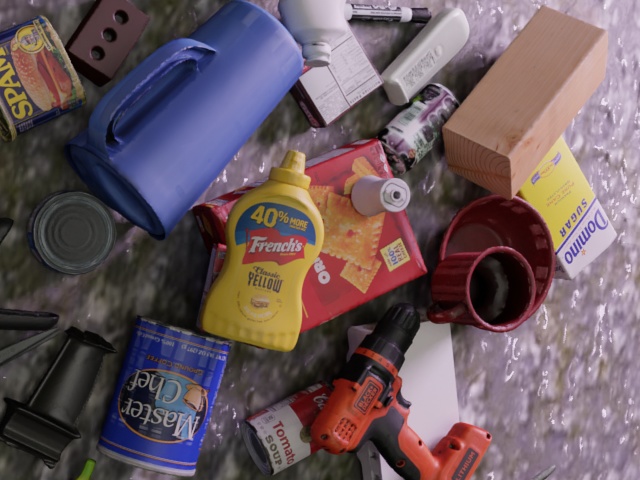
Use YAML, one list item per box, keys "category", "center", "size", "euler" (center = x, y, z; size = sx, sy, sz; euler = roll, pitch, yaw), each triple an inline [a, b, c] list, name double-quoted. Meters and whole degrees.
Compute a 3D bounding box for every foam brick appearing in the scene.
- category: "foam brick"
  center: [-0.217, -0.202, 1.070]
  size: [0.053, 0.051, 0.078]
  euler: [34, 78, -21]

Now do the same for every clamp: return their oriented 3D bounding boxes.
- category: "clamp"
  center: [-0.348, 0.053, 1.026]
  size: [0.171, 0.039, 0.120]
  euler: [-19, 98, -23]

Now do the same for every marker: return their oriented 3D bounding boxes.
- category: "marker"
  center: [0.073, -0.258, 1.217]
  size: [0.121, 0.020, 0.020]
  euler: [-3, 93, -24]

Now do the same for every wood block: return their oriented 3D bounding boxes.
- category: "wood block"
  center: [0.240, -0.160, 1.235]
  size: [0.206, 0.091, 0.090]
  euler: [-51, 153, -18]

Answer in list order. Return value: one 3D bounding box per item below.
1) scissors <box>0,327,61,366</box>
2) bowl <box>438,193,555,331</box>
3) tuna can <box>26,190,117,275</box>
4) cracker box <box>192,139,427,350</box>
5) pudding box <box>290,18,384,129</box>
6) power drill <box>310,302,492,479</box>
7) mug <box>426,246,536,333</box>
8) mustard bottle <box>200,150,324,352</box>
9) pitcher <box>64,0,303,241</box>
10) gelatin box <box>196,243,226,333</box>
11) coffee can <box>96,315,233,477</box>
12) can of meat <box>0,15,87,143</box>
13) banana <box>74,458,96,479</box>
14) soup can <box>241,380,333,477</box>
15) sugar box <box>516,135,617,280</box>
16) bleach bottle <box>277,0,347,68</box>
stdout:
- category: "scissors"
  center: [-0.347, 0.151, 1.043]
  size: [0.201, 0.016, 0.096]
  euler: [-11, 98, -24]
- category: "bowl"
  center: [0.197, 0.025, 1.264]
  size: [0.161, 0.055, 0.162]
  euler: [-1, 92, -24]
- category: "tuna can"
  center: [-0.249, -0.007, 1.072]
  size: [0.086, 0.034, 0.086]
  euler: [-1, 92, -24]
- category: "cracker box"
  center: [-0.008, 0.001, 1.161]
  size: [0.213, 0.072, 0.164]
  euler: [-24, 101, -21]
- category: "pudding box"
  center: [0.005, -0.194, 1.179]
  size: [0.090, 0.039, 0.113]
  euler: [-38, 108, -19]
- category: "power drill"
  center: [0.098, 0.186, 1.157]
  size: [0.187, 0.057, 0.184]
  euler: [41, 71, -18]
- category: "mug"
  center: [0.166, 0.060, 1.171]
  size: [0.117, 0.082, 0.093]
  euler: [-33, 103, -24]
- category: "mustard bottle"
  center: [-0.048, 0.006, 1.039]
  size: [0.096, 0.058, 0.191]
  euler: [15, 89, -10]
- category: "pitcher"
  center: [-0.130, -0.132, 1.065]
  size: [0.145, 0.149, 0.242]
  euler: [47, 71, -18]
- category: "gelatin box"
  center: [-0.080, 0.054, 1.081]
  size: [0.073, 0.030, 0.089]
  euler: [12, 93, -17]
- category: "coffee can"
  center: [-0.157, 0.157, 1.081]
  size: [0.102, 0.103, 0.140]
  euler: [19, 84, -24]
- category: "can of meat"
  center: [-0.287, -0.158, 1.038]
  size: [0.083, 0.058, 0.102]
  euler: [-29, 104, -24]
- category: "banana"
  center: [-0.314, 0.271, 1.051]
  size: [0.197, 0.037, 0.069]
  euler: [-12, 94, -23]
- category: "soup can"
  center: [-0.027, 0.205, 1.162]
  size: [0.102, 0.069, 0.068]
  euler: [-24, 101, -21]
- category: "sugar box"
  center: [0.286, -0.047, 1.307]
  size: [0.093, 0.048, 0.176]
  euler: [-40, 106, -18]
- category: "bleach bottle"
  center: [0.002, -0.307, 1.134]
  size: [0.102, 0.068, 0.251]
  euler: [4, 81, -30]
